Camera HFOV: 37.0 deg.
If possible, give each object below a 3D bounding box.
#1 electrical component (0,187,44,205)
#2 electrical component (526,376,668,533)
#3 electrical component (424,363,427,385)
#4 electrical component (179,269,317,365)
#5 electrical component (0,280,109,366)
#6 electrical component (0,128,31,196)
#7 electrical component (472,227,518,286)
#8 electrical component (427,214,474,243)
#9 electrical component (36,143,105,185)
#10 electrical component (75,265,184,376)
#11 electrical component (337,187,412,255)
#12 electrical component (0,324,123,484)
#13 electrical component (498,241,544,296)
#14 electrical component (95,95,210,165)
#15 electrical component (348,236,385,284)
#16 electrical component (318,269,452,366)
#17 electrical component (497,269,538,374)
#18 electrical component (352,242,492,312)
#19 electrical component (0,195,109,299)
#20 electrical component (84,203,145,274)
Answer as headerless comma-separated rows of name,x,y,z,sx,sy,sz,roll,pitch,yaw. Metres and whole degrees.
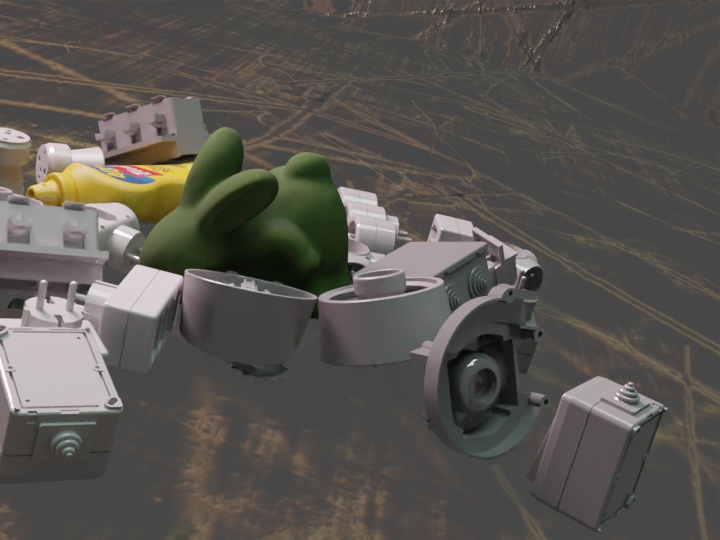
electrical component,-0.303,-0.035,0.859,0.099,0.064,0.099,11,6,-1
electrical component,0.159,0.115,0.724,0.061,0.096,0.062,25,21,30
electrical component,0.088,0.084,0.839,0.065,0.044,0.044,5,22,-41
electrical component,-0.084,0.028,0.796,0.099,0.064,0.099,14,17,-4
electrical component,-0.196,0.041,0.678,0.066,0.076,0.047,3,23,-32
electrical component,-0.328,-0.098,0.987,0.045,0.055,0.045,14,20,-5
electrical component,0.115,0.007,1.021,0.064,0.081,0.042,-28,37,-21
electrical component,0.105,-0.011,1.069,0.077,0.065,0.047,13,20,-8
electrical component,-0.281,-0.099,1.043,0.055,0.045,0.045,2,24,-33
electrical component,-0.176,0.030,0.770,0.076,0.047,0.083,14,20,-1
electrical component,0.017,-0.039,1.098,0.074,0.052,0.138,10,20,-15
electrical component,-0.179,0.082,0.615,0.062,0.061,0.096,3,31,-31
electrical component,0.159,-0.002,1.120,0.079,0.044,0.077,-5,28,-44
electrical component,-0.210,-0.134,1.085,0.121,0.063,0.079,-9,0,40
electrical component,0.000,0.000,0.991,0.079,0.044,0.077,9,20,-17
electrical component,0.018,0.032,0.833,0.108,0.060,0.108,-8,7,1
electrical component,0.133,0.037,0.947,0.047,0.075,0.083,16,19,-2
electrical component,0.056,0.013,0.930,0.100,0.048,0.100,1,22,42
electrical component,-0.256,-0.018,0.794,0.121,0.063,0.079,5,-18,-28
electrical component,-0.205,-0.021,0.892,0.079,0.043,0.077,21,20,13
